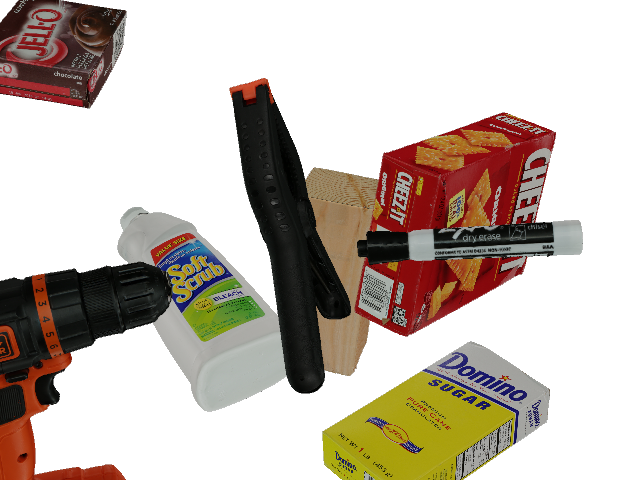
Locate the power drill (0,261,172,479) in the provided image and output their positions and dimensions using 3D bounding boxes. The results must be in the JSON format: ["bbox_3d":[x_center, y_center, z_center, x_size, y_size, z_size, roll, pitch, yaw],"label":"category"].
[{"bbox_3d":[-0.174,0.109,0.692,0.184,0.188,0.057,-12,26,-8],"label":"power drill"}]

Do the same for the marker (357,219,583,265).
[{"bbox_3d":[0.081,0.001,0.583,0.121,0.020,0.020,-3,0,6],"label":"marker"}]

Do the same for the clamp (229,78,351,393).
[{"bbox_3d":[-0.020,-0.011,0.765,0.036,0.210,0.164,-14,5,11],"label":"clamp"}]

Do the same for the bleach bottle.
[{"bbox_3d":[-0.128,0.046,0.994,0.102,0.068,0.251,-21,43,-27],"label":"bleach bottle"}]

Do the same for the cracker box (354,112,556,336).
[{"bbox_3d":[0.133,-0.020,1.017,0.072,0.164,0.213,27,31,32],"label":"cracker box"}]

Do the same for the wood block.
[{"bbox_3d":[0.014,0.035,1.200,0.090,0.206,0.090,12,25,10],"label":"wood block"}]

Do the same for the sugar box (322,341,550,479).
[{"bbox_3d":[0.097,0.154,0.885,0.176,0.048,0.093,-29,42,-29],"label":"sugar box"}]

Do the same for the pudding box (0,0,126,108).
[{"bbox_3d":[-0.212,-0.153,0.853,0.090,0.039,0.113,10,35,0],"label":"pudding box"}]
